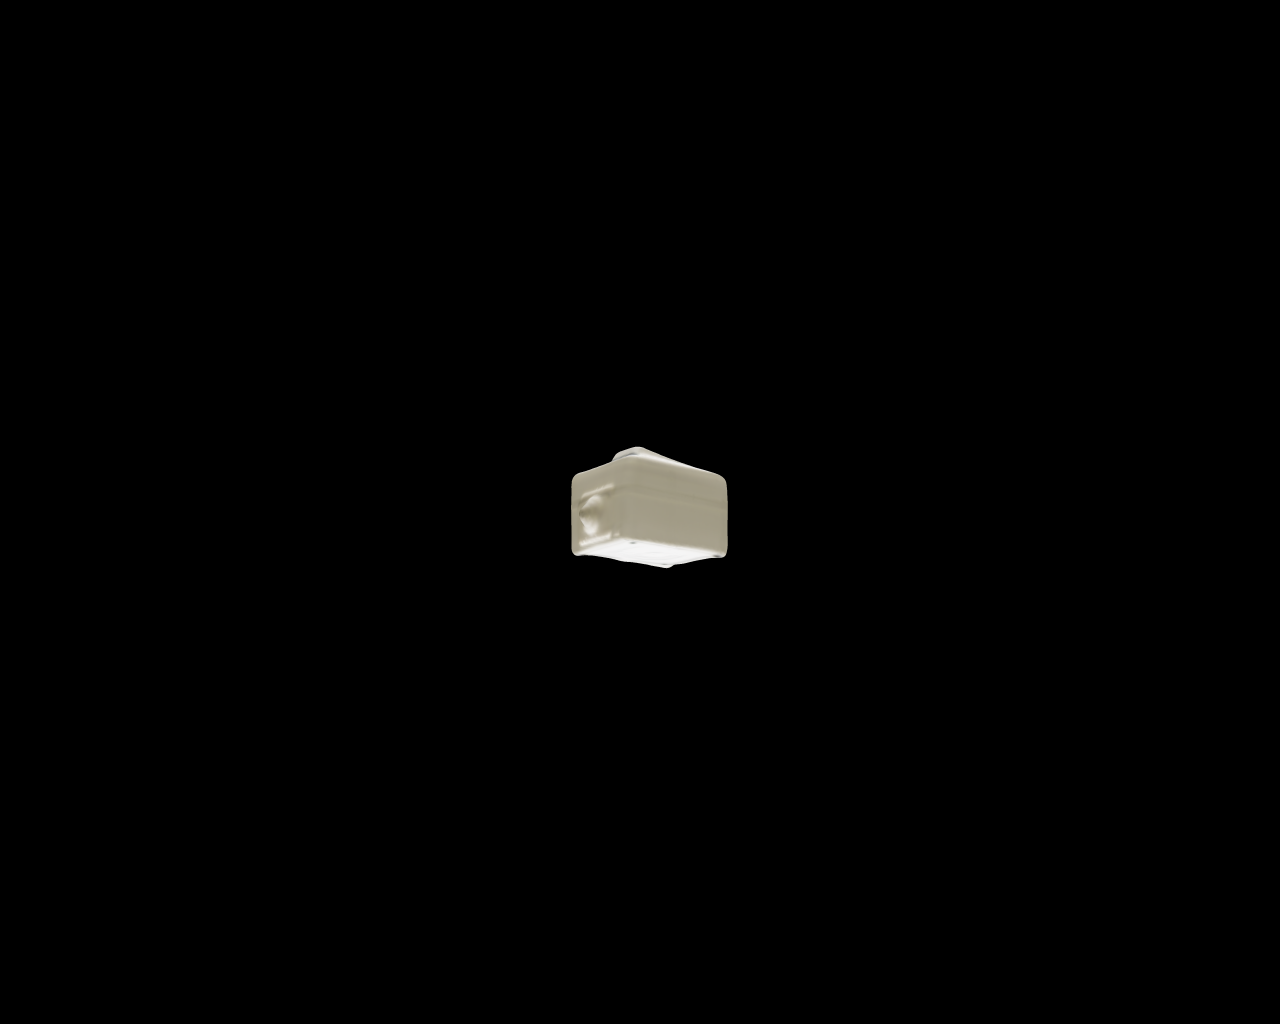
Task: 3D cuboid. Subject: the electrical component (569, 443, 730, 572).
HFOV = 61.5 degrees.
[{"bbox_3d":[0.001,-0.003,0.650,0.096,0.061,0.061,11,-17,-37],"label":"electrical component"}]
